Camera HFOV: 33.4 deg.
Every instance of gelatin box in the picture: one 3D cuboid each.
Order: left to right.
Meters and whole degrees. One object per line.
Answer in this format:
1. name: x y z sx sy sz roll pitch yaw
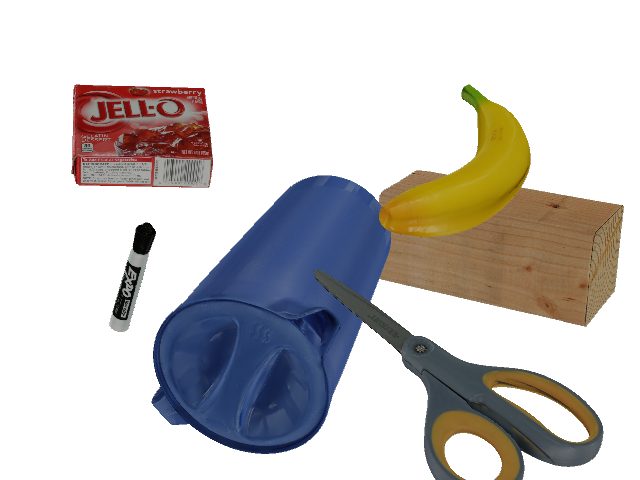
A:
1. gelatin box: -0.118 -0.070 0.703 0.089 0.073 0.030 1 -45 -13

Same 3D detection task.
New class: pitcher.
1. pitcher: -0.031 0.049 0.847 0.149 0.145 0.242 12 31 13

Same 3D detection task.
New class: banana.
1. banana: 0.100 -0.045 0.712 0.070 0.037 0.197 18 35 14

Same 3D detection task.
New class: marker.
1. marker: -0.175 0.034 0.996 0.020 0.121 0.020 16 31 -10

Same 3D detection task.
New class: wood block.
1. wood block: 0.165 0.002 0.998 0.206 0.090 0.090 12 25 29

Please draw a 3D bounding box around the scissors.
1. scissors: 0.048 0.075 0.565 0.202 0.016 0.096 23 45 32
